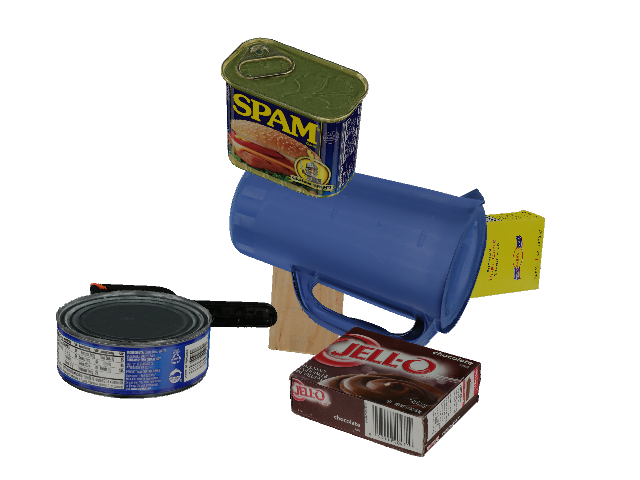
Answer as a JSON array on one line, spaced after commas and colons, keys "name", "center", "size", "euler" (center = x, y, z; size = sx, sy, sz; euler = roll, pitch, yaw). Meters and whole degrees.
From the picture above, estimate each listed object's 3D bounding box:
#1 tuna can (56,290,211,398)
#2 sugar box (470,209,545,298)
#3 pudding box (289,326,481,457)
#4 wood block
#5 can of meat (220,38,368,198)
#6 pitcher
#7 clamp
[{"name": "tuna can", "center": [-0.104, 0.057, 0.598], "size": [0.086, 0.034, 0.086], "euler": [4, 15, -1]}, {"name": "sugar box", "center": [0.180, 0.019, 1.251], "size": [0.175, 0.093, 0.048], "euler": [-7, 17, -31]}, {"name": "pudding box", "center": [0.048, 0.107, 0.779], "size": [0.114, 0.039, 0.089], "euler": [16, 29, 30]}, {"name": "wood block", "center": [-0.013, 0.035, 1.390], "size": [0.090, 0.206, 0.090], "euler": [6, 23, 5]}, {"name": "can of meat", "center": [-0.020, -0.086, 0.770], "size": [0.102, 0.084, 0.057], "euler": [23, 51, 17]}, {"name": "pitcher", "center": [0.032, 0.003, 1.052], "size": [0.243, 0.145, 0.149], "euler": [17, 23, 20]}, {"name": "clamp", "center": [-0.173, 0.080, 1.091], "size": [0.210, 0.036, 0.164], "euler": [10, 20, 33]}]
